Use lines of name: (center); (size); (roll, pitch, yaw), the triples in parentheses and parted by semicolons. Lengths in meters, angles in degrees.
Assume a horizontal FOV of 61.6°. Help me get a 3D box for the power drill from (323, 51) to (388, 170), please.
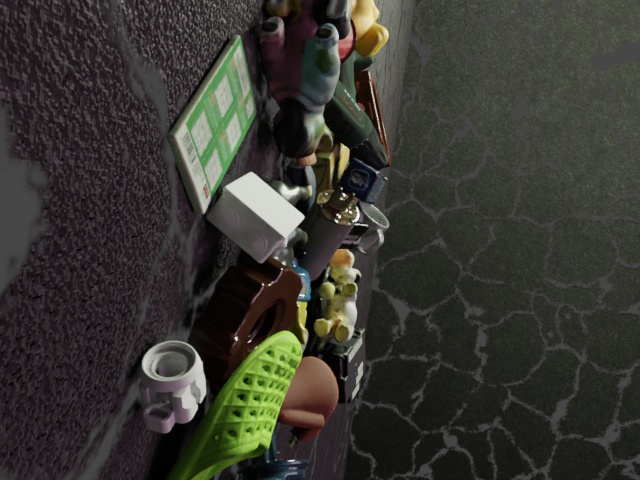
power drill: (0.055, -0.262, 0.980); (0.231, 0.086, 0.207); (34, 56, -42)

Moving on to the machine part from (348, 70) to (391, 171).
machine part: (0.095, -0.255, 1.191); (0.201, 0.087, 0.201); (-4, 82, -77)

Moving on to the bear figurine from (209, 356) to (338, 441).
bear figurine: (-0.071, 0.235, 0.764); (0.196, 0.120, 0.132); (-9, 148, -39)

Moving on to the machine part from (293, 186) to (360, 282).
machine part: (-0.002, -0.003, 0.910); (0.243, 0.079, 0.079); (-58, -172, 45)

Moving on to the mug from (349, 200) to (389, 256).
mug: (0.087, -0.010, 1.121); (0.080, 0.110, 0.107); (12, 127, -45)

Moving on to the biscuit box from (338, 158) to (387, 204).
biscuit box: (0.086, -0.111, 1.041); (0.062, 0.059, 0.202); (-61, 173, 7)

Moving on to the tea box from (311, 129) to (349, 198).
tea box: (0.008, -0.158, 1.015); (0.170, 0.068, 0.098); (-69, 163, -51)

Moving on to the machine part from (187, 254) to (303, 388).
machine part: (-0.086, 0.101, 0.665); (0.179, 0.056, 0.179); (-52, 157, -33)

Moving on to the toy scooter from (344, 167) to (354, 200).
toy scooter: (0.043, -0.107, 1.207); (0.135, 0.075, 0.184); (71, 21, -62)

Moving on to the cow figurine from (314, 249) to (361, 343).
cow figurine: (0.041, 0.104, 0.992); (0.098, 0.068, 0.167); (41, 56, -70)

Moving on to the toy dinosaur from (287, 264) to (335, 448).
toy dinosaur: (-0.018, 0.161, 1.074); (0.198, 0.105, 0.471); (44, 46, -67)

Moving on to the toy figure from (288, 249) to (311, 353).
toy figure: (-0.060, 0.103, 0.864); (0.082, 0.089, 0.180); (17, 74, -82)

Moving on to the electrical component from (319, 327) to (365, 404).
electrical component: (0.045, 0.249, 1.048); (0.115, 0.058, 0.134); (-35, 129, -57)

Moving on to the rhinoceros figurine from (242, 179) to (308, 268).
rhinoceros figurine: (-0.065, 0.006, 0.775); (0.112, 0.073, 0.190); (-56, 153, -68)

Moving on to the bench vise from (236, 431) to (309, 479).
bench vise: (-0.085, 0.354, 0.861); (0.223, 0.129, 0.241); (57, 22, -60)

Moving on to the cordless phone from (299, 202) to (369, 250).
cordless phone: (0.005, -0.071, 1.055); (0.088, 0.146, 0.184); (-52, -134, 41)

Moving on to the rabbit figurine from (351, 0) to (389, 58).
rabbit figurine: (0.064, -0.407, 0.877); (0.173, 0.122, 0.162); (126, -46, -54)

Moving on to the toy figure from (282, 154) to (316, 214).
toy figure: (-0.031, -0.117, 0.872); (0.058, 0.064, 0.154); (-35, 136, -46)

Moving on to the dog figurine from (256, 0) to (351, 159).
dog figurine: (-0.020, -0.222, 0.751); (0.219, 0.109, 0.191); (91, 11, -54)
